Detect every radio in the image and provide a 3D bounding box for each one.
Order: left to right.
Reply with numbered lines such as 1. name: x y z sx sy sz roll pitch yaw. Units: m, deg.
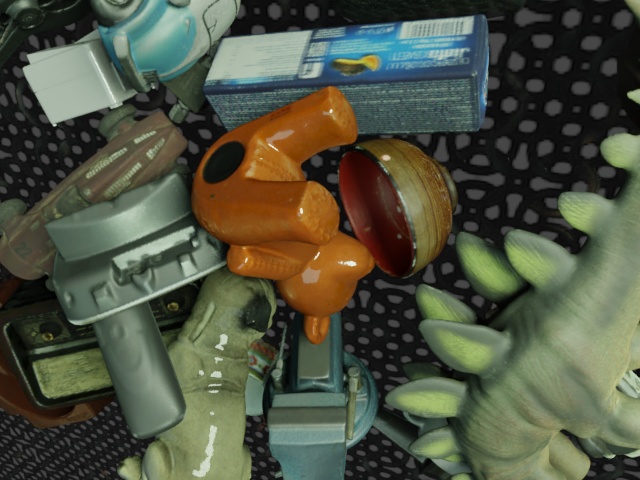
1. radio: -0.206 0.088 0.568 0.230 0.073 0.130 -14 117 0

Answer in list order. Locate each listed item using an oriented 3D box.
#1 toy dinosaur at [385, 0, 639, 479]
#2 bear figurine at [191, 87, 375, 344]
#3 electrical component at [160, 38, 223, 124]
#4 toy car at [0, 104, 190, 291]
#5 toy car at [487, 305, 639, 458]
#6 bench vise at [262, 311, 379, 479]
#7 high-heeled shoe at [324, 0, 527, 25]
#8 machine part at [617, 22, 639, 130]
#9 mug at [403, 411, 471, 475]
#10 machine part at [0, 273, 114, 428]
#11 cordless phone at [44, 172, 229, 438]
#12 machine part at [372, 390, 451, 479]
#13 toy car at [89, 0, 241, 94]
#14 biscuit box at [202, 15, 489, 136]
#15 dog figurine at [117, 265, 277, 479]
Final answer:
1. toy dinosaur: 0.162 0.089 0.389 0.199 0.105 0.470 19 121 4
2. bear figurine: -0.004 -0.001 0.418 0.132 0.120 0.195 -8 141 32
3. electrical component: -0.118 -0.147 0.466 0.063 0.021 0.094 41 126 -7
4. toy car: -0.210 -0.039 0.491 0.202 0.053 0.089 -39 97 3
5. toy car: 0.233 0.122 0.483 0.201 0.056 0.073 45 118 -12
6. bench vise: 0.004 0.194 0.536 0.129 0.224 0.240 -11 138 -4
7. high-heeled shoe: 0.024 -0.232 0.352 0.249 0.086 0.145 9 90 -8
8. machine part: 0.264 -0.114 0.296 0.179 0.056 0.179 4 134 5
9. mug: 0.144 0.162 0.531 0.110 0.081 0.107 26 114 8
10. machine part: -0.366 0.141 0.702 0.202 0.087 0.200 -20 112 28
11. cordless phone: -0.124 0.052 0.432 0.147 0.088 0.184 -22 83 -5
12. machine part: 0.107 0.220 0.602 0.139 0.039 0.084 34 131 -4
13. toy car: -0.108 -0.192 0.387 0.103 0.109 0.161 -5 87 -10
14. biscuit box: 0.019 -0.116 0.399 0.203 0.059 0.062 3 152 19
15. dog figurine: -0.089 0.130 0.466 0.173 0.121 0.190 49 120 43
